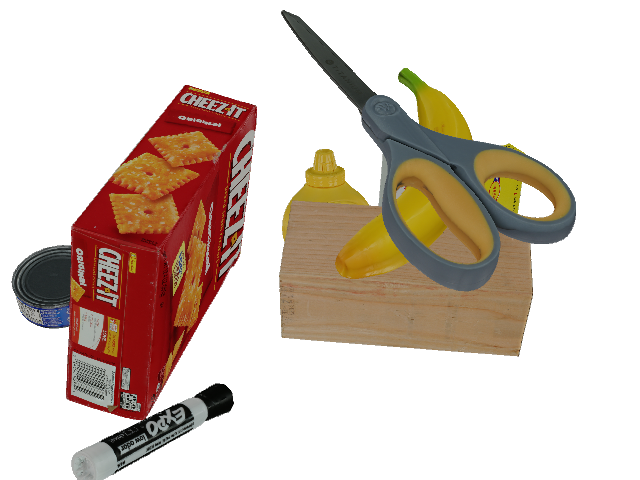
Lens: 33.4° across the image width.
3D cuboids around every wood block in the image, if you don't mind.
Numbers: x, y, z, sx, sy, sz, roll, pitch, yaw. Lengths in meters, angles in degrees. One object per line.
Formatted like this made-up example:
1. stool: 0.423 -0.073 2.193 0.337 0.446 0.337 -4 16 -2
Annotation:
1. wood block: 0.072 0.033 0.924 0.206 0.090 0.090 4 -43 4

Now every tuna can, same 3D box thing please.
1. tuna can: -0.258 0.046 1.052 0.086 0.034 0.086 -1 43 1

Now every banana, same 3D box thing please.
1. banana: 0.065 -0.039 0.716 0.069 0.197 0.037 13 -42 7

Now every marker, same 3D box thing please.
1. marker: -0.089 0.105 0.594 0.020 0.020 0.120 0 12 34

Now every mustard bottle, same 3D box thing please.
1. mustard bottle: 0.008 -0.001 1.117 0.096 0.192 0.058 -10 22 -17

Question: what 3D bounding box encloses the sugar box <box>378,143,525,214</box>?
1. sugar box: 0.160 -0.064 1.301 0.176 0.093 0.048 -7 24 -22

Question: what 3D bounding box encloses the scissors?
1. scissors: 0.050 -0.055 0.507 0.096 0.016 0.202 -6 46 -15

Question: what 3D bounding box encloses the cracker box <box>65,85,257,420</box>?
1. cracker box: -0.116 0.005 0.811 0.072 0.164 0.213 17 37 7
